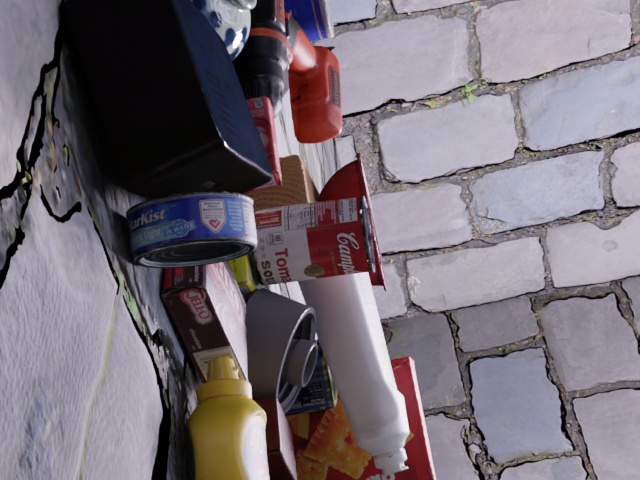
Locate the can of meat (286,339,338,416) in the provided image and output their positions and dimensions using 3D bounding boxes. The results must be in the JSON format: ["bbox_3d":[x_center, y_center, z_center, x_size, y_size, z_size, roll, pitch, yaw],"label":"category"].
[{"bbox_3d":[-0.027,0.138,1.066,0.102,0.084,0.057,-79,158,-77],"label":"can of meat"}]

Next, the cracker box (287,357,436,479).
[{"bbox_3d":[0.038,0.242,1.124,0.072,0.164,0.214,46,34,-76],"label":"cracker box"}]

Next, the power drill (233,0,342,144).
[{"bbox_3d":[-0.032,-0.167,1.045,0.187,0.057,0.184,47,38,-61],"label":"power drill"}]

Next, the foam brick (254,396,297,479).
[{"bbox_3d":[-0.053,0.173,0.897,0.078,0.053,0.051,74,7,-56],"label":"foam brick"}]

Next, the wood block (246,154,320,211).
[{"bbox_3d":[-0.043,-0.018,1.189,0.206,0.090,0.091,57,22,-76],"label":"wood block"}]

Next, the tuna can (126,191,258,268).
[{"bbox_3d":[-0.085,-0.006,0.713,0.086,0.086,0.034,54,27,-78],"label":"tuna can"}]

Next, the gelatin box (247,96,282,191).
[{"bbox_3d":[-0.080,-0.076,0.892,0.030,0.089,0.073,69,12,-65],"label":"gelatin box"}]

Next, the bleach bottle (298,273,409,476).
[{"bbox_3d":[0.032,0.099,1.011,0.102,0.068,0.251,14,59,-74],"label":"bleach bottle"}]

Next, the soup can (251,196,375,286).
[{"bbox_3d":[-0.006,0.001,0.940,0.068,0.102,0.068,-8,90,-84],"label":"soup can"}]

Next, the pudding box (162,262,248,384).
[{"bbox_3d":[-0.088,0.047,0.833,0.090,0.039,0.113,-94,171,-49],"label":"pudding box"}]

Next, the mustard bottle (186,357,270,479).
[{"bbox_3d":[-0.061,0.176,0.757,0.096,0.058,0.191,67,13,-65],"label":"mustard bottle"}]

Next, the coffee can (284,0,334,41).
[{"bbox_3d":[-0.062,-0.259,1.170,0.103,0.140,0.103,-11,90,-85],"label":"coffee can"}]

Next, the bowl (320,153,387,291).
[{"bbox_3d":[0.035,-0.016,1.219,0.162,0.055,0.162,-12,90,-85],"label":"bowl"}]

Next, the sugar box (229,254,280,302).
[{"bbox_3d":[-0.073,0.029,1.004,0.176,0.048,0.093,74,9,-67],"label":"sugar box"}]
